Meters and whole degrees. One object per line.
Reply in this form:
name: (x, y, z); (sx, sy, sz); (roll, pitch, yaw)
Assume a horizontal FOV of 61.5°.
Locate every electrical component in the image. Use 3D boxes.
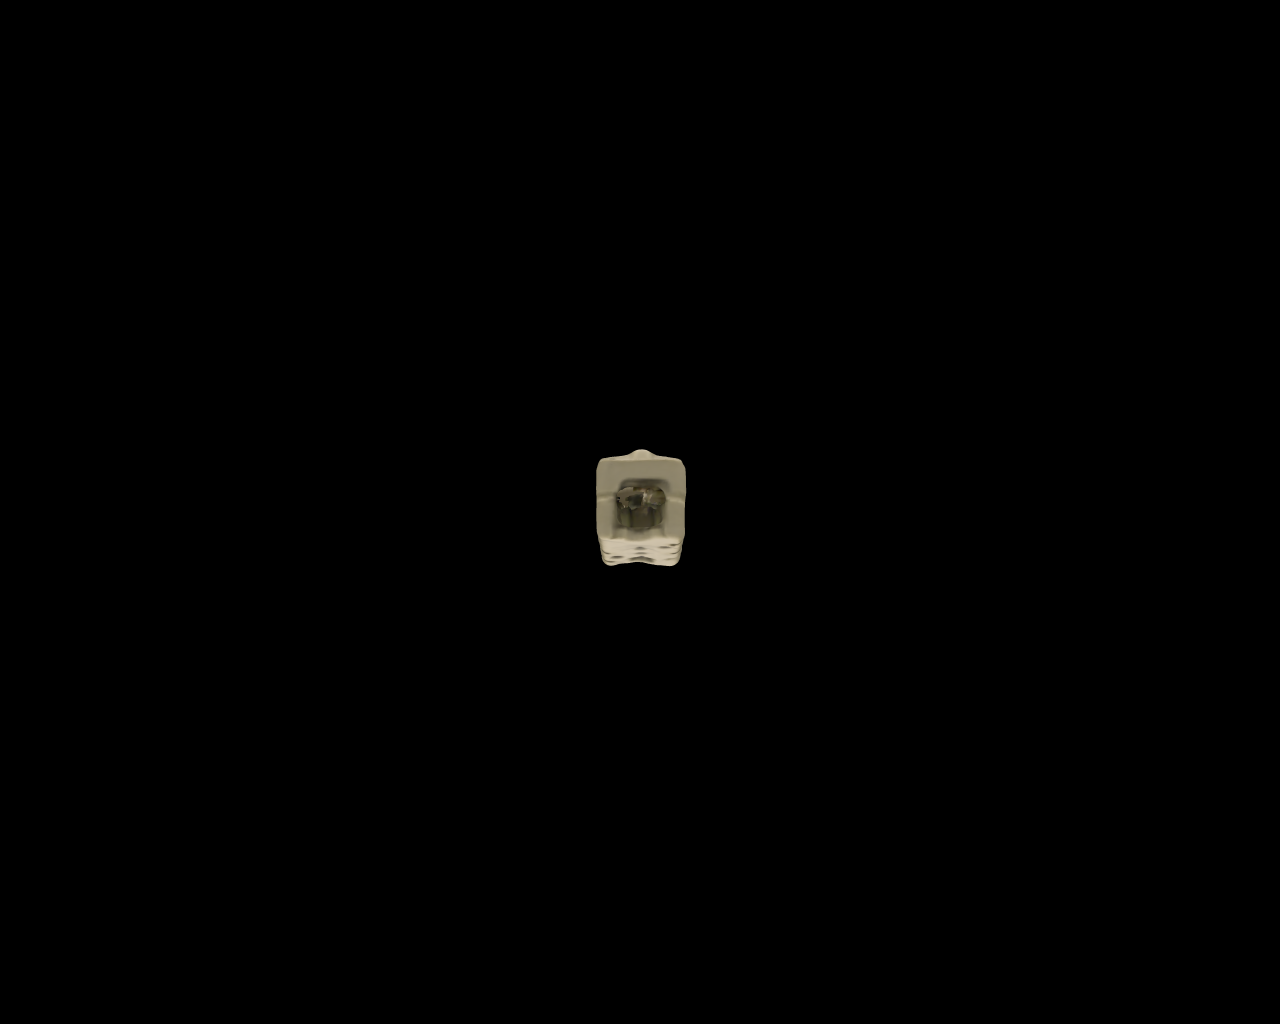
electrical component: (0.001, -0.003, 0.650); (0.050, 0.056, 0.089); (0, -13, 0)
